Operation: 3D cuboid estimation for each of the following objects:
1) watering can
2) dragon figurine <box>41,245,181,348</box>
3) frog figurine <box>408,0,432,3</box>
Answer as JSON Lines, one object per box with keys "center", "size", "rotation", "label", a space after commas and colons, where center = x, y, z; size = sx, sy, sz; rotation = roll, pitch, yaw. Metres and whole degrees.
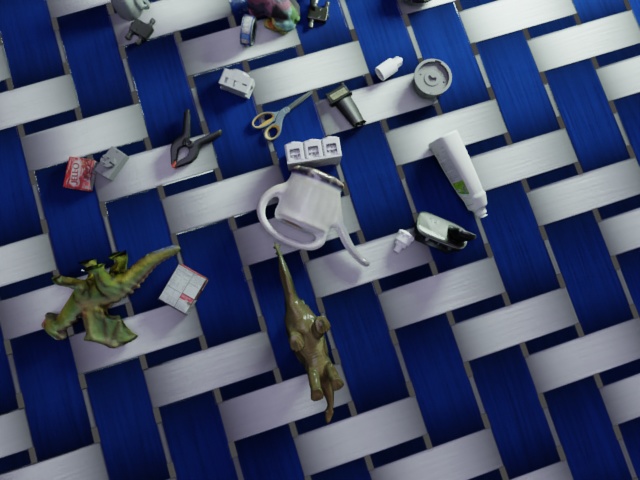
{"center": [0.004, -0.071, 1.411], "size": [0.347, 0.103, 0.226], "rotation": [21, 83, -10], "label": "watering can"}
{"center": [-0.553, 0.165, 1.376], "size": [0.410, 0.123, 0.241], "rotation": [-12, 100, -1], "label": "dragon figurine"}
{"center": [0.290, -0.781, 1.529], "size": [0.137, 0.120, 0.163], "rotation": [-18, 48, 4], "label": "frog figurine"}
